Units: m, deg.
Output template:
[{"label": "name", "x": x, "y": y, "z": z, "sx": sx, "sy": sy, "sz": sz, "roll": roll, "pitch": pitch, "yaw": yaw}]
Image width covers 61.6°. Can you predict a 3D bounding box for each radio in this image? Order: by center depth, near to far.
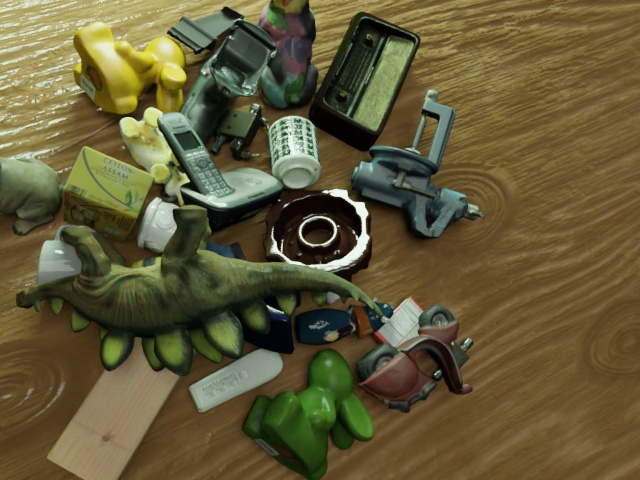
[{"label": "radio", "x": 0.078, "y": -0.286, "z": 0.958, "sx": 0.131, "sy": 0.073, "sz": 0.229, "roll": 25, "pitch": 70, "yaw": -4}]

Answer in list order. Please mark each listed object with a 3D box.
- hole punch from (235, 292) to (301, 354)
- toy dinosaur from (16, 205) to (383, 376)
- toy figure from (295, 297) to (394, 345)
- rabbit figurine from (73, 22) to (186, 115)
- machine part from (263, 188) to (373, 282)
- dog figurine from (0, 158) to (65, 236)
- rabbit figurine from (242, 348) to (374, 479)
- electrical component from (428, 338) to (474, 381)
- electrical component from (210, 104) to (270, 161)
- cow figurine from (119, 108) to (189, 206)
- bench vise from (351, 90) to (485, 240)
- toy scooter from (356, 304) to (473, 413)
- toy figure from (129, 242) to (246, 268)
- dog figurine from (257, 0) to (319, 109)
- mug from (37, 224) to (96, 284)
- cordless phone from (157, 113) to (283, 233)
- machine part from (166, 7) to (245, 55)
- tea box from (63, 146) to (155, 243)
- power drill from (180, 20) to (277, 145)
[{"label": "hole punch", "x": -0.085, "y": 0.102, "z": 0.757, "sx": 0.116, "sy": 0.142, "sz": 0.092, "roll": -2, "pitch": 56, "yaw": 0}, {"label": "toy dinosaur", "x": -0.166, "y": 0.062, "z": 0.671, "sx": 0.472, "sy": 0.105, "sz": 0.198, "roll": -9, "pitch": 85, "yaw": 7}, {"label": "toy figure", "x": 0.039, "y": 0.127, "z": 0.833, "sx": 0.154, "sy": 0.057, "sz": 0.064, "roll": -6, "pitch": 60, "yaw": -12}, {"label": "rabbit figurine", "x": -0.281, "y": -0.275, "z": 0.859, "sx": 0.162, "sy": 0.121, "sz": 0.173, "roll": 40, "pitch": 48, "yaw": 13}, {"label": "machine part", "x": -0.002, "y": -0.003, "z": 0.830, "sx": 0.179, "sy": 0.056, "sz": 0.179, "roll": -4, "pitch": 53, "yaw": 5}, {"label": "dog figurine", "x": -0.442, "y": -0.088, "z": 0.727, "sx": 0.172, "sy": 0.190, "sz": 0.121, "roll": -17, "pitch": 78, "yaw": -18}, {"label": "rabbit figurine", "x": 0.002, "y": 0.238, "z": 0.766, "sx": 0.159, "sy": 0.121, "sz": 0.170, "roll": 40, "pitch": 55, "yaw": -2}, {"label": "electrical component", "x": 0.205, "y": 0.182, "z": 0.872, "sx": 0.094, "sy": 0.021, "sz": 0.063, "roll": -42, "pitch": 85, "yaw": -19}, {"label": "electrical component", "x": -0.130, "y": -0.180, "z": 0.901, "sx": 0.078, "sy": 0.045, "sz": 0.102, "roll": 8, "pitch": 67, "yaw": 21}, {"label": "cow figurine", "x": -0.245, "y": -0.116, "z": 0.838, "sx": 0.068, "sy": 0.098, "sz": 0.167, "roll": -37, "pitch": 103, "yaw": -22}, {"label": "bench vise", "x": 0.177, "y": -0.128, "z": 0.899, "sx": 0.224, "sy": 0.129, "sz": 0.240, "roll": 17, "pitch": 87, "yaw": 11}, {"label": "toy scooter", "x": 0.152, "y": 0.194, "z": 0.799, "sx": 0.184, "sy": 0.075, "sz": 0.135, "roll": -32, "pitch": 84, "yaw": -15}, {"label": "toy figure", "x": -0.196, "y": 0.052, "z": 0.794, "sx": 0.180, "sy": 0.082, "sz": 0.089, "roll": -23, "pitch": 45, "yaw": -10}, {"label": "dog figurine", "x": -0.050, "y": -0.342, "z": 0.873, "sx": 0.108, "sy": 0.219, "sz": 0.191, "roll": -2, "pitch": 73, "yaw": -9}, {"label": "mug", "x": -0.339, "y": 0.035, "z": 0.772, "sx": 0.107, "sy": 0.081, "sz": 0.109, "roll": 9, "pitch": 81, "yaw": -20}, {"label": "cordless phone", "x": -0.156, "y": -0.113, "z": 0.805, "sx": 0.146, "sy": 0.089, "sz": 0.184, "roll": -27, "pitch": 86, "yaw": -46}, {"label": "machine part", "x": -0.191, "y": -0.362, "z": 0.921, "sx": 0.084, "sy": 0.039, "sz": 0.139, "roll": 33, "pitch": 49, "yaw": 14}, {"label": "tea box", "x": -0.299, "y": -0.056, "z": 0.749, "sx": 0.098, "sy": 0.170, "sz": 0.068, "roll": 24, "pitch": 69, "yaw": -21}, {"label": "power drill", "x": -0.146, "y": -0.264, "z": 0.838, "sx": 0.086, "sy": 0.207, "sz": 0.232, "roll": 33, "pitch": 74, "yaw": -28}]
